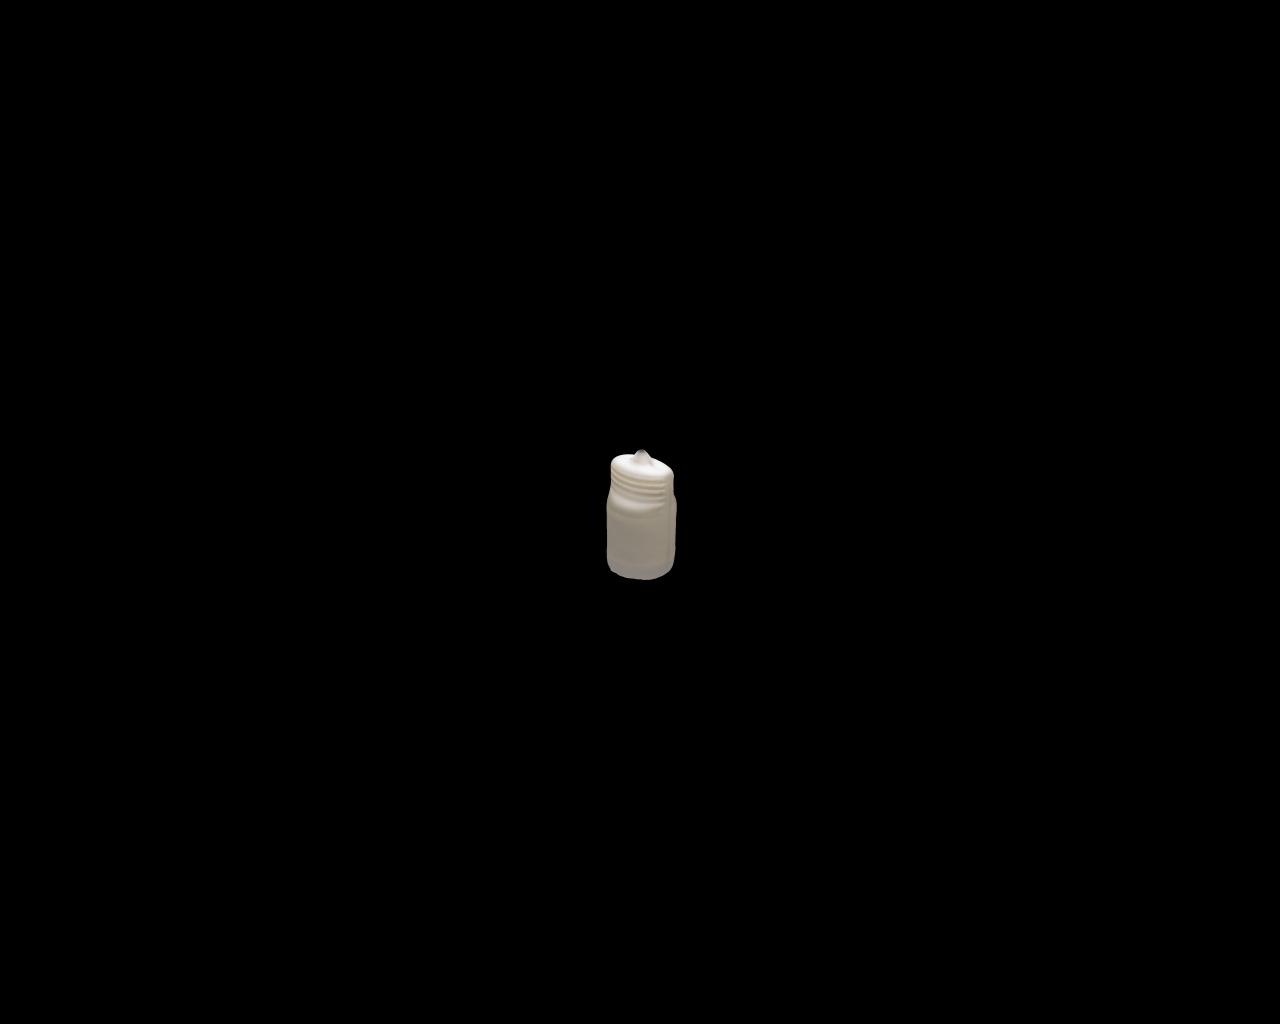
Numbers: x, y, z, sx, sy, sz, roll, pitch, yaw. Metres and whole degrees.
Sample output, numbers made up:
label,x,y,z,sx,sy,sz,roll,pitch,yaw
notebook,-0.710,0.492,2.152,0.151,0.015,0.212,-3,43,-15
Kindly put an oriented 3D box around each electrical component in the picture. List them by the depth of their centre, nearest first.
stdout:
label,x,y,z,sx,sy,sz,roll,pitch,yaw
electrical component,0.001,-0.003,0.650,0.043,0.080,0.043,0,29,0
